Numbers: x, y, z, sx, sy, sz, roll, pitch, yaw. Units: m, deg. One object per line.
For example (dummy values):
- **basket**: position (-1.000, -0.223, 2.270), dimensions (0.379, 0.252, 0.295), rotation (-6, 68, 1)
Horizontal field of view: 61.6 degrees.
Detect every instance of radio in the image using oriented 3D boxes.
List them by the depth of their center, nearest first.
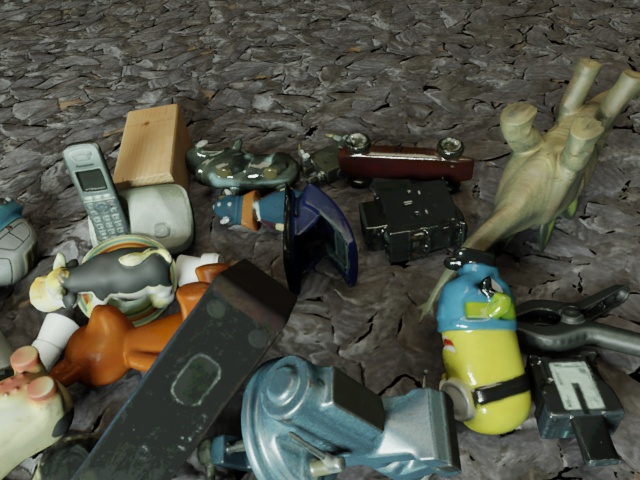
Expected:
- **radio**: position (-0.115, 0.130, 0.484), dimensions (0.073, 0.131, 0.229), rotation (35, 91, -1)

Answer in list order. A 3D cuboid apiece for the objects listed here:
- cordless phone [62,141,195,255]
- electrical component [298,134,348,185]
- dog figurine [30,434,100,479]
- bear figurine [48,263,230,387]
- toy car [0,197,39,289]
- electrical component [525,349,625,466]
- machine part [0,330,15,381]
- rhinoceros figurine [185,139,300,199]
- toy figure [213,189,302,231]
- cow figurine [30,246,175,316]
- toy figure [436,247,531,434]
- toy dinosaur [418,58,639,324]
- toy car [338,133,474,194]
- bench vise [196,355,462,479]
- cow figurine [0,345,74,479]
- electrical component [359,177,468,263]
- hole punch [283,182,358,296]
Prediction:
- **cordless phone**: position (-0.258, -0.062, 0.741), dimensions (0.147, 0.184, 0.089), rotation (-9, 39, -1)
- **electrical component**: position (0.010, -0.134, 0.877), dimensions (0.102, 0.045, 0.078), rotation (-23, 44, -15)
- **dog figurine**: position (-0.254, 0.278, 0.463), dimensions (0.172, 0.121, 0.191), rotation (-20, 31, -17)
- **bear figurine**: position (-0.202, 0.099, 0.613), dimensions (0.196, 0.131, 0.120), rotation (1, 13, 4)
- **toy car**: position (-0.457, 0.016, 0.760), dimensions (0.103, 0.109, 0.162), rotation (22, 35, -2)
- **electrical component**: position (0.253, 0.168, 0.526), dimensions (0.075, 0.047, 0.119), rotation (-7, 44, 1)
- **machine part**: position (-0.411, 0.135, 0.635), dimensions (0.079, 0.079, 0.243), rotation (-37, 52, -27)
- **rhinoceros figurine**: position (-0.128, -0.116, 0.858), dimensions (0.190, 0.073, 0.112), rotation (6, 47, 14)
- **toy figure**: position (-0.080, -0.042, 0.788), dimensions (0.155, 0.057, 0.064), rotation (-1, 37, 14)
- **cow figurine**: position (-0.264, 0.048, 0.649), dimensions (0.167, 0.098, 0.068), rotation (-8, 65, -19)
- **toy figure**: position (0.163, 0.101, 0.542), dimensions (0.089, 0.082, 0.180), rotation (-2, 74, 22)
- **toy dinosaur**: position (0.278, -0.077, 0.669), dimensions (0.471, 0.198, 0.105), rotation (-35, 50, -23)
- **toy car**: position (0.128, -0.118, 0.812), dimensions (0.202, 0.089, 0.053), rotation (4, 49, 14)
- **bench vise**: position (-0.006, 0.178, 0.487), dimensions (0.241, 0.223, 0.129), rotation (-25, 55, 29)
- **cow figurine**: position (-0.331, 0.207, 0.512), dimensions (0.086, 0.127, 0.195), rotation (31, 54, 34)
- **electrical component**: position (0.124, -0.030, 0.745), dimensions (0.134, 0.058, 0.115), rotation (-9, 42, -2)
- **hole punch**: position (-0.001, -0.002, 0.686), dimensions (0.092, 0.142, 0.116), rotation (-7, 57, 3)
